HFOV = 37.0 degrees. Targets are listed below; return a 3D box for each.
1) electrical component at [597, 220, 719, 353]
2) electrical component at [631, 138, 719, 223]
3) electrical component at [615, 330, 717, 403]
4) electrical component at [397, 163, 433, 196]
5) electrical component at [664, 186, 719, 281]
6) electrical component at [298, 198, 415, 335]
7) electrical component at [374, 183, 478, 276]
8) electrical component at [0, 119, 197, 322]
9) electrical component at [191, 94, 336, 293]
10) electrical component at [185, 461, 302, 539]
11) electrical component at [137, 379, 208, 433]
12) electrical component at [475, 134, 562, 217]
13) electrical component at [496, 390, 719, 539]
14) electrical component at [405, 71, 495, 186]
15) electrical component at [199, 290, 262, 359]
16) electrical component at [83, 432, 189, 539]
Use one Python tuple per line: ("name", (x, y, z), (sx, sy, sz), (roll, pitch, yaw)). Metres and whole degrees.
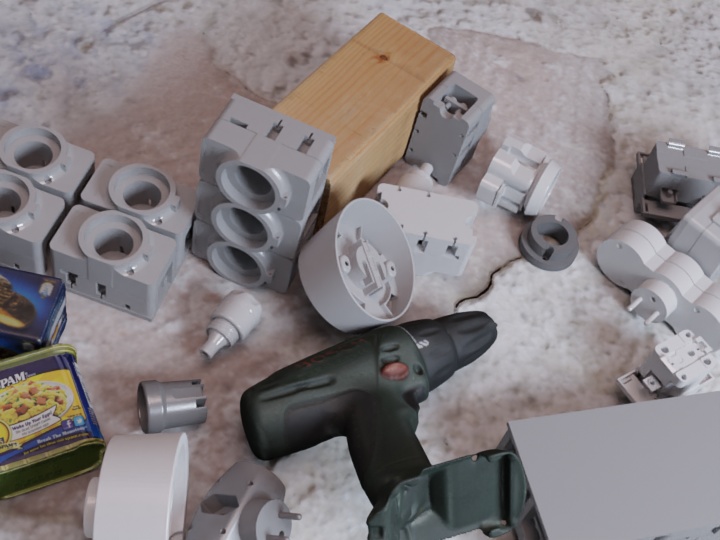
("electrical component", (0.266, 0.022, 0.954), (0.138, 0.052, 0.074), (43, 58, 17))
("electrical component", (0.332, -0.081, 1.035), (0.121, 0.063, 0.078), (10, 54, -5))
("electrical component", (0.261, 0.086, 0.901), (0.081, 0.063, 0.042), (-24, 63, -26))
("electrical component", (0.051, -0.075, 0.988), (0.035, 0.035, 0.061), (25, 51, 6))
("electrical component", (0.314, -0.030, 0.974), (0.061, 0.096, 0.062), (42, 57, 18))
("electrical component", (0.000, 0.000, 0.872), (0.099, 0.064, 0.099), (32, 41, -33))
("electrical component", (0.052, -0.032, 0.944), (0.089, 0.055, 0.050), (11, 54, -5))
("electrical component", (-0.236, -0.046, 0.887), (0.186, 0.060, 0.105), (20, 53, 2))
("electrical component", (-0.083, -0.055, 0.871), (0.089, 0.150, 0.061), (24, 53, 5))
("electrical component", (-0.075, 0.179, 0.758), (0.079, 0.043, 0.077), (-5, 42, 38))
("electrical component", (-0.143, 0.102, 0.817), (0.046, 0.040, 0.040), (-4, 56, -23))
("electrical component", (0.151, -0.085, 1.003), (0.057, 0.058, 0.078), (28, 54, 11))
("electrical component", (0.208, 0.165, 0.835), (0.186, 0.060, 0.105), (-6, 57, -16))
("electrical component", (0.085, -0.133, 1.002), (0.050, 0.089, 0.055), (34, 55, 12))
("electrical component", (-0.107, 0.046, 0.867), (0.035, 0.035, 0.061), (31, 57, 10))
("electrical component", (-0.154, 0.163, 0.732), (0.060, 0.108, 0.108), (4, 54, -2))
